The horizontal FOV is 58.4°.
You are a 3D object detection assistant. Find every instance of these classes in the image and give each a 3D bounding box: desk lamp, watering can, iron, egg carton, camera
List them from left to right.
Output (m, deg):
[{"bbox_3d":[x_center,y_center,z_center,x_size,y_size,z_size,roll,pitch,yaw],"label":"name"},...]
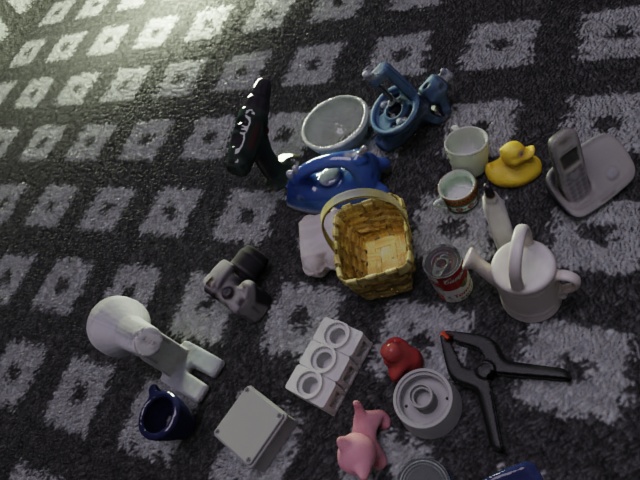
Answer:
[{"bbox_3d":[-0.330,0.209,1.134,0.202,0.214,0.118,16,68,35],"label":"desk lamp"},{"bbox_3d":[-0.165,0.081,1.208,0.142,0.101,0.137,26,74,38],"label":"camera"},{"bbox_3d":[0.011,0.004,1.187,0.107,0.070,0.150,-19,52,16],"label":"egg carton"},{"bbox_3d":[0.016,-0.133,1.230,0.257,0.142,0.118,-10,55,22],"label":"iron"},{"bbox_3d":[0.317,0.050,0.913,0.172,0.195,0.101,-13,54,20],"label":"watering can"}]

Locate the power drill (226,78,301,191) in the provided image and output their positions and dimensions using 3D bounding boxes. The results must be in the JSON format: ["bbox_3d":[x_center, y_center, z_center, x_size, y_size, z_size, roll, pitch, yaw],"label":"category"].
[{"bbox_3d":[-0.128,-0.224,1.323,0.075,0.209,0.230,6,62,31],"label":"power drill"}]

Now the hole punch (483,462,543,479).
[{"bbox_3d":[0.274,0.371,0.787,0.108,0.091,0.101,-29,50,8],"label":"hole punch"}]

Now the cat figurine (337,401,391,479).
[{"bbox_3d":[0.063,0.321,0.914,0.067,0.118,0.128,-9,55,23],"label":"cat figurine"}]

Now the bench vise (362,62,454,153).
[{"bbox_3d":[0.176,-0.315,1.216,0.207,0.220,0.121,-49,50,-9],"label":"bench vise"}]

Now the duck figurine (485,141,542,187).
[{"bbox_3d":[0.365,-0.152,1.095,0.104,0.086,0.077,-10,55,22],"label":"duck figurine"}]

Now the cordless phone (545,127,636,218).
[{"bbox_3d":[0.454,-0.138,0.973,0.147,0.186,0.094,-39,49,-1],"label":"cordless phone"}]

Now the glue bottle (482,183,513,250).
[{"bbox_3d":[0.306,-0.047,0.998,0.037,0.174,0.078,-21,52,14],"label":"glue bottle"}]

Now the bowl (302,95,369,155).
[{"bbox_3d":[0.046,-0.254,1.340,0.167,0.075,0.167,-14,54,20],"label":"bowl"}]

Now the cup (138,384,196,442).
[{"bbox_3d":[-0.288,0.338,1.103,0.091,0.095,0.117,-36,49,2],"label":"cup"}]

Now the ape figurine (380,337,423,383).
[{"bbox_3d":[0.131,0.199,0.977,0.076,0.092,0.078,4,61,30],"label":"ape figurine"}]
